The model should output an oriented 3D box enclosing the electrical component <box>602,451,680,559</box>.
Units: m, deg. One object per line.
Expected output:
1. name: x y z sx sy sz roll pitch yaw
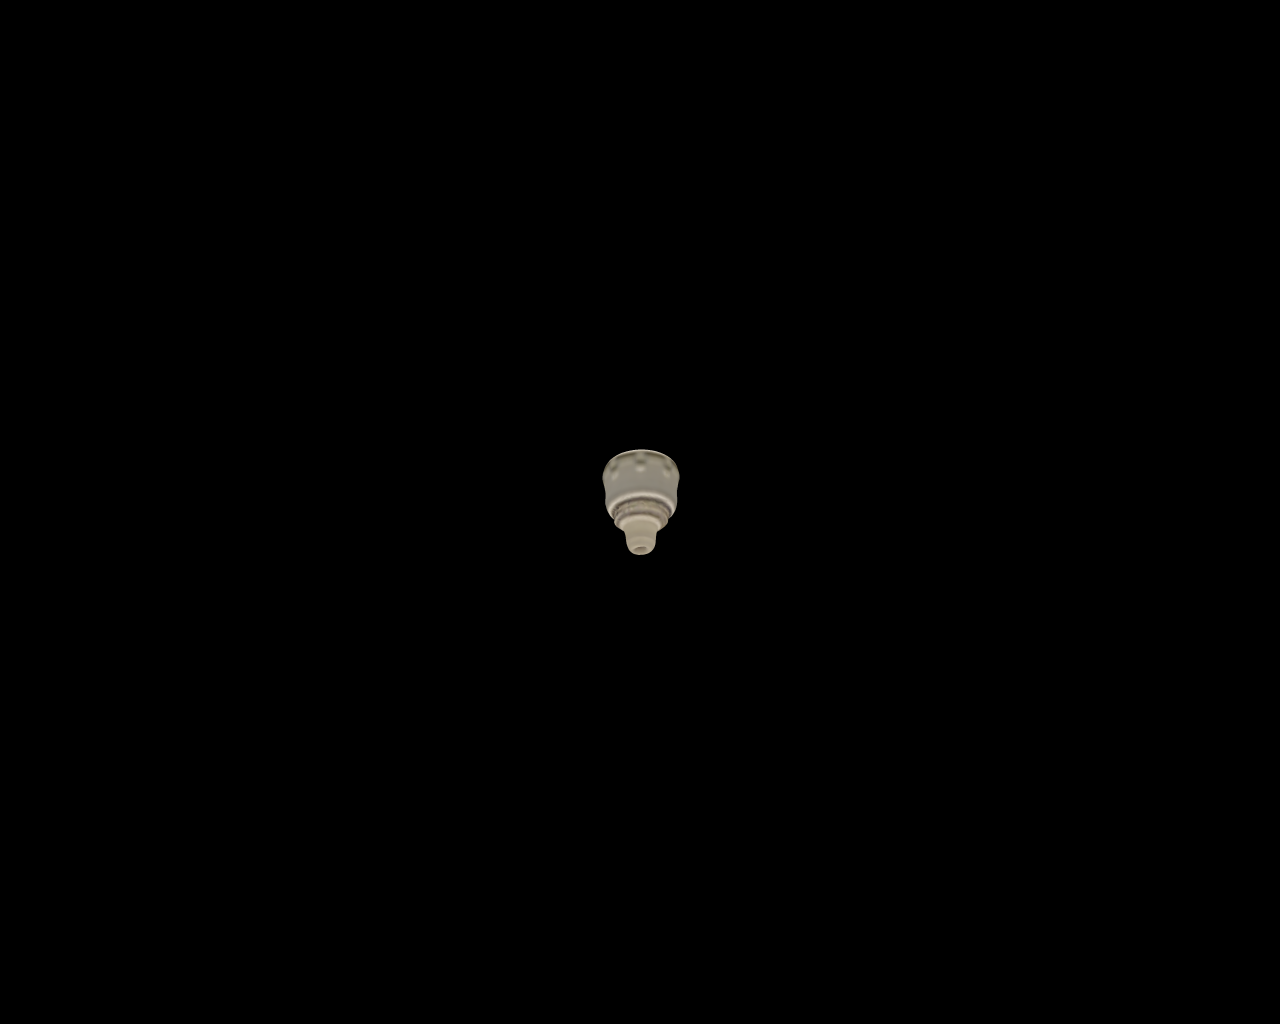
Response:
1. electrical component: 0.001 -0.003 0.650 0.048 0.062 0.048 0 -31 0
